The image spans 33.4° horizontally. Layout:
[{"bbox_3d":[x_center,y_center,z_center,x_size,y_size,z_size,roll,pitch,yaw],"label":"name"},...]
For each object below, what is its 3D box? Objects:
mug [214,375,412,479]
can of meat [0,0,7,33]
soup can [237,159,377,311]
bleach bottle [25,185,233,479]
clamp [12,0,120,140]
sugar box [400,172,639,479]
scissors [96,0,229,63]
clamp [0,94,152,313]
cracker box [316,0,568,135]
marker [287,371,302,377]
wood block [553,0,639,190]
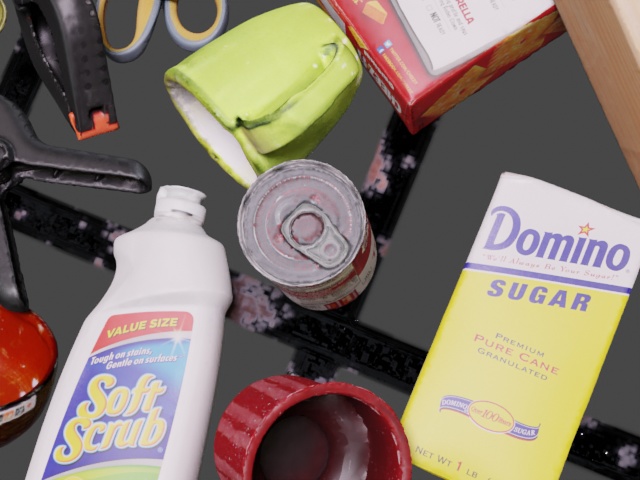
[{"bbox_3d":[-0.018,0.125,0.575,0.117,0.082,0.093,-40,104,-16],"label":"mug"},{"bbox_3d":[-0.264,-0.149,0.676,0.102,0.084,0.057,-30,76,1],"label":"can of meat"},{"bbox_3d":[-0.004,0.001,0.603,0.068,0.102,0.068,-1,78,7],"label":"soup can"},{"bbox_3d":[-0.113,0.090,0.621,0.102,0.068,0.251,9,78,8],"label":"bleach bottle"},{"bbox_3d":[-0.170,-0.165,0.647,0.036,0.165,0.210,-21,84,-26],"label":"clamp"},{"bbox_3d":[0.114,0.057,0.605,0.093,0.048,0.176,21,83,10],"label":"sugar box"},{"bbox_3d":[-0.088,-0.206,0.700,0.096,0.016,0.202,17,81,9],"label":"scissors"},{"bbox_3d":[-0.204,-0.035,0.663,0.171,0.039,0.120,28,63,15],"label":"clamp"},{"bbox_3d":[0.096,-0.192,0.645,0.213,0.072,0.164,-34,78,-1],"label":"cracker box"},{"bbox_3d":[-0.038,0.134,0.623,0.020,0.020,0.121,21,82,11],"label":"marker"},{"bbox_3d":[0.192,-0.109,0.562,0.090,0.091,0.206,-29,105,0],"label":"wood block"}]
